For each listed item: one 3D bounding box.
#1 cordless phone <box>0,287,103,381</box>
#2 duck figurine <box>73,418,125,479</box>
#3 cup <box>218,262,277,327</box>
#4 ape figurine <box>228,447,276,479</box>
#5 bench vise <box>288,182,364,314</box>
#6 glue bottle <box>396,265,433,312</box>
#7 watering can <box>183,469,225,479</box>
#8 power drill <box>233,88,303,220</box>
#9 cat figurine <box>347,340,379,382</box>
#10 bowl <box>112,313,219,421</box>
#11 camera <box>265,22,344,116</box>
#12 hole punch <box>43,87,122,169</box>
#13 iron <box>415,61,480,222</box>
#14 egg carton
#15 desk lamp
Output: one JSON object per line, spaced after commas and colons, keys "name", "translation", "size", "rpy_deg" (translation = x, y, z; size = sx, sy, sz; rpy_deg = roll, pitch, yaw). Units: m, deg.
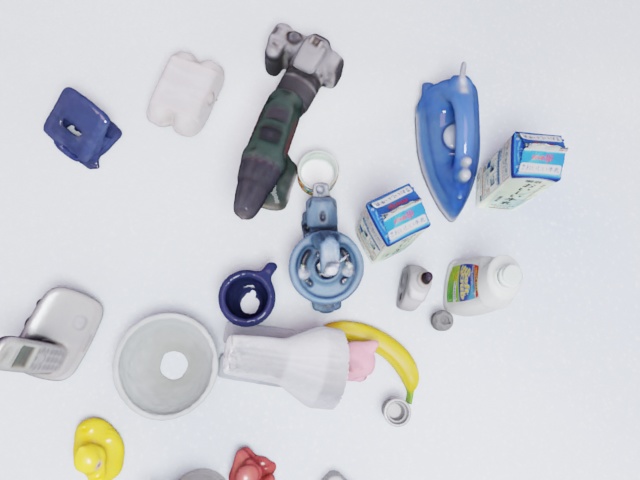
{"name": "cordless phone", "translation": [-0.423, 0.142, 0.882], "size": [0.094, 0.185, 0.148], "rpy_deg": [21, 79, 2]}
{"name": "duck figurine", "translation": [-0.357, 0.334, 0.897], "size": [0.077, 0.086, 0.104], "rpy_deg": [-23, 81, -7]}
{"name": "cup", "translation": [-0.110, 0.089, 0.953], "size": [0.091, 0.095, 0.118], "rpy_deg": [36, 79, 5]}
{"name": "ape figurine", "translation": [-0.110, 0.367, 0.899], "size": [0.076, 0.092, 0.078], "rpy_deg": [-25, 81, -7]}
{"name": "bench vise", "translation": [-0.003, 0.007, 0.910], "size": [0.121, 0.219, 0.207], "rpy_deg": [-21, 80, -6]}
{"name": "glue bottle", "translation": [0.158, 0.072, 0.929], "size": [0.037, 0.173, 0.078], "rpy_deg": [12, 78, 0]}
{"name": "watering can", "translation": [-0.180, 0.405, 0.836], "size": [0.173, 0.194, 0.101], "rpy_deg": [-1, 79, -3]}
{"name": "power drill", "translation": [-0.083, -0.119, 0.938], "size": [0.075, 0.208, 0.230], "rpy_deg": [15, 78, 1]}
{"name": "cat figurine", "translation": [0.035, 0.202, 0.925], "size": [0.128, 0.117, 0.067], "rpy_deg": [-13, 79, -5]}
{"name": "bowl", "translation": [-0.244, 0.204, 0.934], "size": [0.167, 0.074, 0.167], "rpy_deg": [1, 79, -2]}
{"name": "camera", "translation": [-0.044, -0.302, 1.030], "size": [0.143, 0.101, 0.137], "rpy_deg": [27, 79, 3]}
{"name": "hole punch", "translation": [-0.417, -0.193, 0.997], "size": [0.108, 0.091, 0.101], "rpy_deg": [38, 80, 5]}
{"name": "iron", "translation": [0.239, -0.172, 0.997], "size": [0.118, 0.141, 0.258], "rpy_deg": [-1, 79, -3]}
{"name": "egg carton", "translation": [-0.239, -0.262, 1.030], "size": [0.107, 0.069, 0.150], "rpy_deg": [19, 79, 1]}
{"name": "desk lamp", "translation": [-0.063, 0.185, 0.875], "size": [0.203, 0.213, 0.118], "rpy_deg": [8, 78, -1]}
